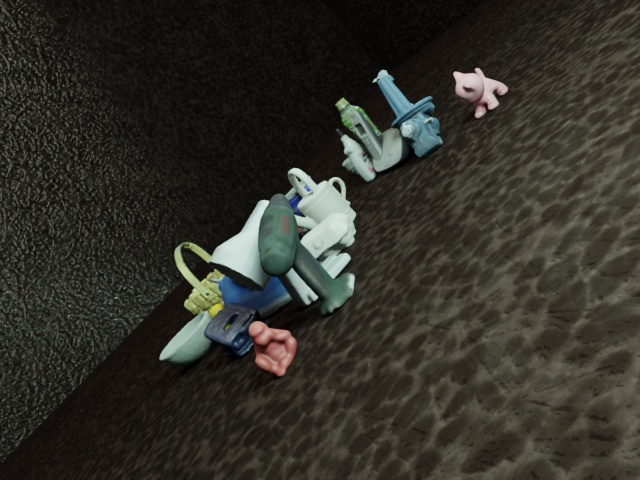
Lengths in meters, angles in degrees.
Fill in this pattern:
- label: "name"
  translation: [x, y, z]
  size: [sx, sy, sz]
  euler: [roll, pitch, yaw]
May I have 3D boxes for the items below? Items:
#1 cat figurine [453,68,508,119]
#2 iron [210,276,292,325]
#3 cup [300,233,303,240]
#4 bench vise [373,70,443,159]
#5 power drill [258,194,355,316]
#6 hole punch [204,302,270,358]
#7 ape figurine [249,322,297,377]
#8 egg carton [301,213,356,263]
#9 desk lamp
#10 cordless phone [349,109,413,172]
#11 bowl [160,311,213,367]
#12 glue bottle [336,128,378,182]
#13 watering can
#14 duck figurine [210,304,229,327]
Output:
- label: "cat figurine"
  translation: [0.351, -0.344, 1.290]
  size: [0.067, 0.118, 0.128]
  euler: [-29, 19, 49]
- label: "iron"
  translation: [-0.137, 0.092, 1.303]
  size: [0.257, 0.141, 0.119]
  euler: [-34, 15, 35]
- label: "cup"
  translation: [-0.074, -0.013, 1.572]
  size: [0.118, 0.095, 0.091]
  euler: [-50, 14, -29]
- label: "bench vise"
  translation: [0.217, -0.319, 1.390]
  size: [0.121, 0.220, 0.207]
  euler: [-40, 13, 12]
- label: "power drill"
  translation: [-0.032, 0.027, 1.031]
  size: [0.075, 0.208, 0.229]
  euler: [-39, 13, 18]
- label: "hole punch"
  translation: [-0.179, 0.188, 1.230]
  size: [0.109, 0.091, 0.101]
  euler: [-50, 14, -30]
- label: "ape figurine"
  translation: [-0.085, 0.176, 0.967]
  size: [0.078, 0.092, 0.076]
  euler: [-43, 12, 2]
- label: "egg carton"
  translation: [0.012, 0.005, 1.298]
  size: [0.150, 0.069, 0.107]
  euler: [-39, 13, 19]
- label: "desk lamp"
  translation: [-0.085, 0.039, 1.148]
  size: [0.203, 0.214, 0.117]
  euler: [-48, 13, -21]
- label: "cordless phone"
  translation: [0.157, -0.279, 1.529]
  size: [0.094, 0.185, 0.147]
  euler: [-49, 14, -25]
- label: "bowl"
  translation: [-0.325, 0.267, 1.468]
  size: [0.167, 0.075, 0.167]
  euler: [-41, 12, 11]
- label: "glue bottle"
  translation: [0.103, -0.250, 1.630]
  size: [0.037, 0.173, 0.078]
  euler: [-29, 18, 47]
- label: "watering can"
  translation: [-0.013, -0.096, 1.425]
  size: [0.100, 0.194, 0.173]
  euler: [-27, 20, 51]
- label: "duck figurine"
  translation: [-0.232, 0.194, 1.391]
  size: [0.104, 0.086, 0.077]
  euler: [-34, 15, 37]
